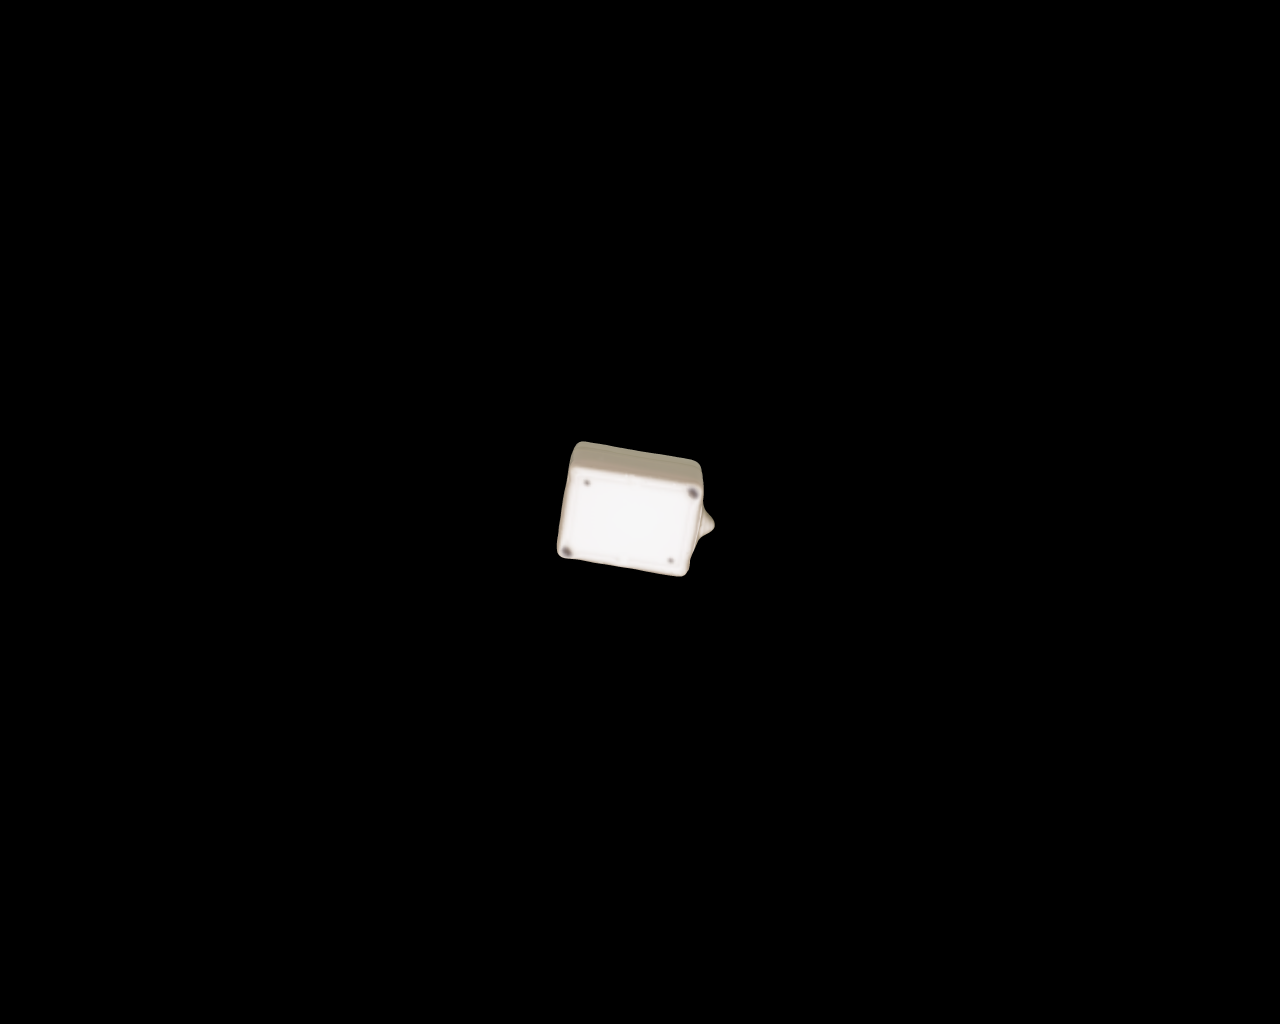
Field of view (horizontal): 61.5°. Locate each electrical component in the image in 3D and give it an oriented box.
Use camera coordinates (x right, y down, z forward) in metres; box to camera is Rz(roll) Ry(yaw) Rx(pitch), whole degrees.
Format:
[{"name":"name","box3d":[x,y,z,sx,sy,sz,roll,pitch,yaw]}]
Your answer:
[{"name":"electrical component","box3d":[0.001,-0.003,0.650,0.096,0.061,0.061,10,20,-3]}]
